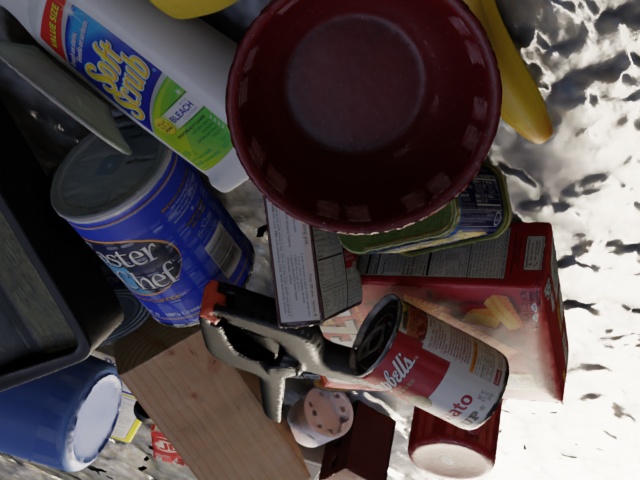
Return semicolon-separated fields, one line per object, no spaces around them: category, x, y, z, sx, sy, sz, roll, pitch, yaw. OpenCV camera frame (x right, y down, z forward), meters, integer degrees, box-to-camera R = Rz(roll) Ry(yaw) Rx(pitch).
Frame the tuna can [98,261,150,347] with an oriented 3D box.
tuna can;-0.187;0.055;0.909;0.086;0.034;0.086;-21;151;-13

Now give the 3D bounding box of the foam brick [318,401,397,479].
foam brick;0.038;0.216;1.092;0.051;0.078;0.053;29;141;-21

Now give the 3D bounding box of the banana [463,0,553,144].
banana;0.096;-0.132;0.635;0.037;0.070;0.197;-37;141;-6

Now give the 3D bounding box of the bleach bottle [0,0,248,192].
bleach bottle;-0.135;-0.133;0.710;0.250;0.068;0.103;33;148;-18

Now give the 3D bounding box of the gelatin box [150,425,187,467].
gelatin box;-0.147;0.232;1.215;0.089;0.030;0.073;12;143;3

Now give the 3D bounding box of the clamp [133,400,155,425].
clamp;-0.113;0.183;1.104;0.120;0.039;0.171;-18;139;6

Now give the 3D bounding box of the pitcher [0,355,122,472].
pitcher;-0.317;0.140;1.042;0.243;0.149;0.145;16;121;16

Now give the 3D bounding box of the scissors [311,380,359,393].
scissors;0.058;0.102;0.988;0.202;0.016;0.096;-24;129;39

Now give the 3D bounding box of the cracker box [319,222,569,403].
cracker box;0.089;0.061;0.878;0.214;0.072;0.164;0;140;19

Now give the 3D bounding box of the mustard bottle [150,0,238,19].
mustard bottle;-0.022;-0.185;0.606;0.192;0.058;0.096;-7;140;25

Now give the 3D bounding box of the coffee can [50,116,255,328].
coffee can;-0.127;-0.013;0.829;0.103;0.102;0.140;-7;139;26

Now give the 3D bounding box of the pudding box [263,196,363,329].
pudding box;-0.005;0.001;0.774;0.039;0.113;0.090;-7;-177;22

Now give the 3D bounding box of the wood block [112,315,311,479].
wood block;-0.100;0.151;0.988;0.090;0.091;0.206;-30;121;0

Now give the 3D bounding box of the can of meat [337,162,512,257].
can of meat;0.071;-0.021;0.756;0.102;0.057;0.083;-14;174;33

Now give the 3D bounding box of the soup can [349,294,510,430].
soup can;0.082;0.093;0.804;0.102;0.068;0.069;28;141;-16

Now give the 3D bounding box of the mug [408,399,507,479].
mug;0.132;0.166;0.992;0.093;0.081;0.117;23;143;-11

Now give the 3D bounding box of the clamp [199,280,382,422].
clamp;-0.016;0.090;0.848;0.165;0.036;0.209;-11;144;25

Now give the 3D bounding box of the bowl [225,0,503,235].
bowl;0.024;-0.087;0.641;0.162;0.055;0.162;-2;111;-4

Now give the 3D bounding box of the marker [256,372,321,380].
marker;-0.025;0.123;1.016;0.121;0.020;0.020;-3;142;43

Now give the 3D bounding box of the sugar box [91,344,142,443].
sugar box;-0.216;0.147;1.117;0.093;0.048;0.176;22;139;-11
